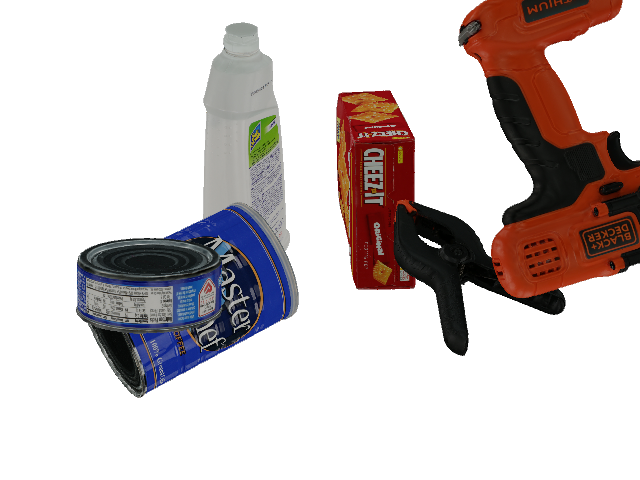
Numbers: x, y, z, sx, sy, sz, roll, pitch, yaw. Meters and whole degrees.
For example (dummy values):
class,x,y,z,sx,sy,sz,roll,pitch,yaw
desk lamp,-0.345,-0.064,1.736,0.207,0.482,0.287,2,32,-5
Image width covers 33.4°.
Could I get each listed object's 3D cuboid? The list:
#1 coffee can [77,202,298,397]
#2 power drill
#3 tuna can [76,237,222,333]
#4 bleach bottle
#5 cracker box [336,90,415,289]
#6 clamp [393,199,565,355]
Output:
class,x,y,z,sx,sy,sz,roll,pitch,yaw
coffee can,-0.103,0.044,0.832,0.140,0.103,0.103,-27,12,-24
power drill,0.177,-0.073,0.665,0.184,0.187,0.057,-17,-2,-5
tuna can,-0.100,0.025,0.628,0.086,0.034,0.086,2,15,-1
bleach bottle,-0.070,-0.085,1.000,0.068,0.251,0.102,16,37,17
cracker box,0.059,-0.062,1.175,0.072,0.164,0.213,-3,21,-1
clamp,0.127,0.023,0.921,0.120,0.039,0.171,-8,46,-26
